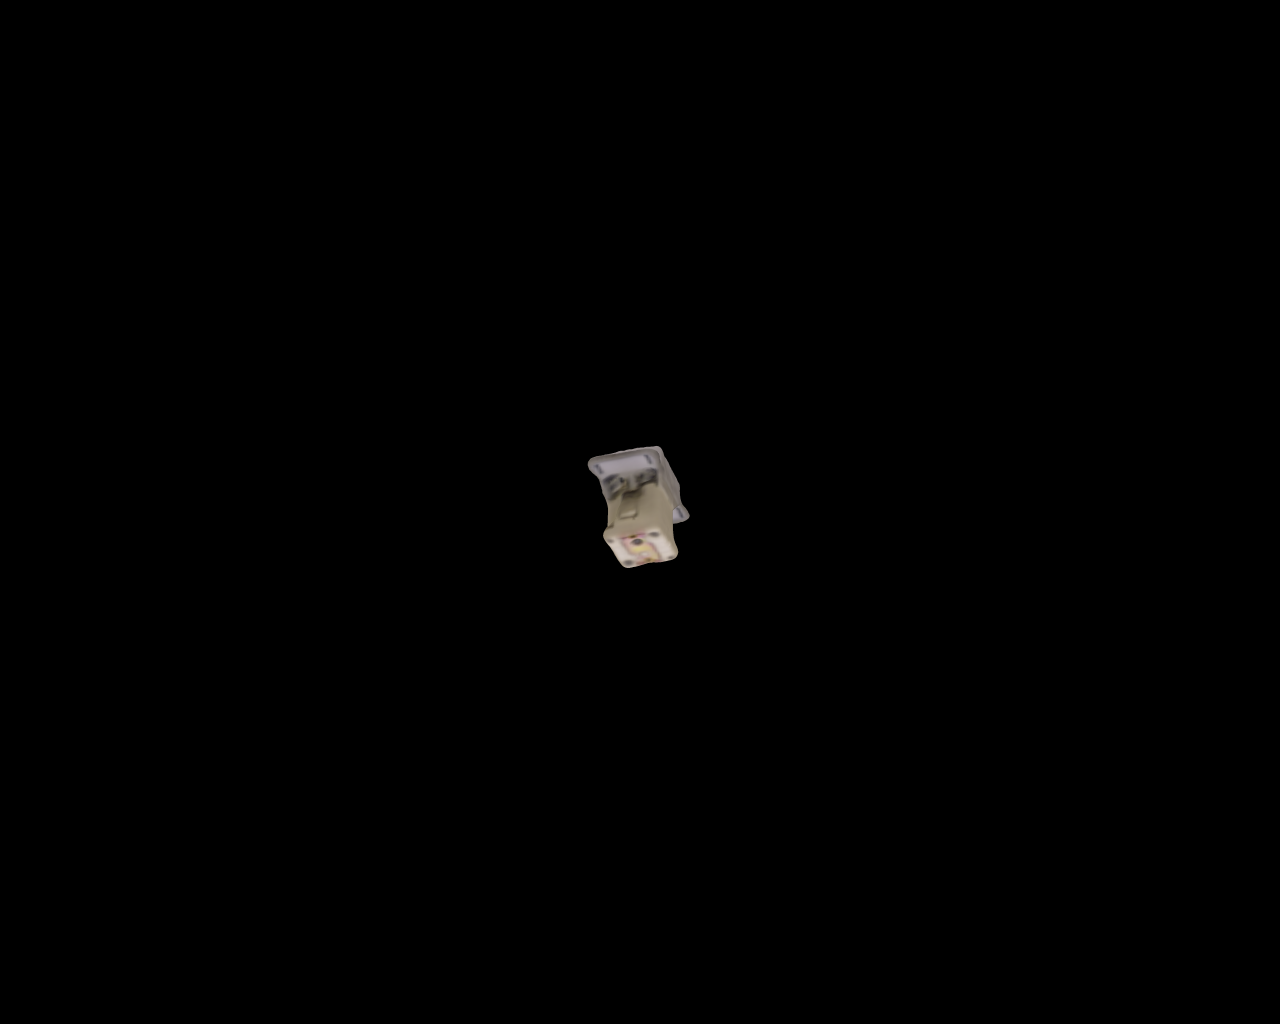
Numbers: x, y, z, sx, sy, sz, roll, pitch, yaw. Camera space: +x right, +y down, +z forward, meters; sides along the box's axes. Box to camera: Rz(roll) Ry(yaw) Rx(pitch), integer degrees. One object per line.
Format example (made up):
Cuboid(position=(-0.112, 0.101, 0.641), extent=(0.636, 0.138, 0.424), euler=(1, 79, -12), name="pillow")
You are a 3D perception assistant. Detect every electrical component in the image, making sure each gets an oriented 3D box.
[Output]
Cuboid(position=(0.001, -0.003, 0.650), extent=(0.042, 0.064, 0.081), euler=(-10, -34, 15), name="electrical component")
